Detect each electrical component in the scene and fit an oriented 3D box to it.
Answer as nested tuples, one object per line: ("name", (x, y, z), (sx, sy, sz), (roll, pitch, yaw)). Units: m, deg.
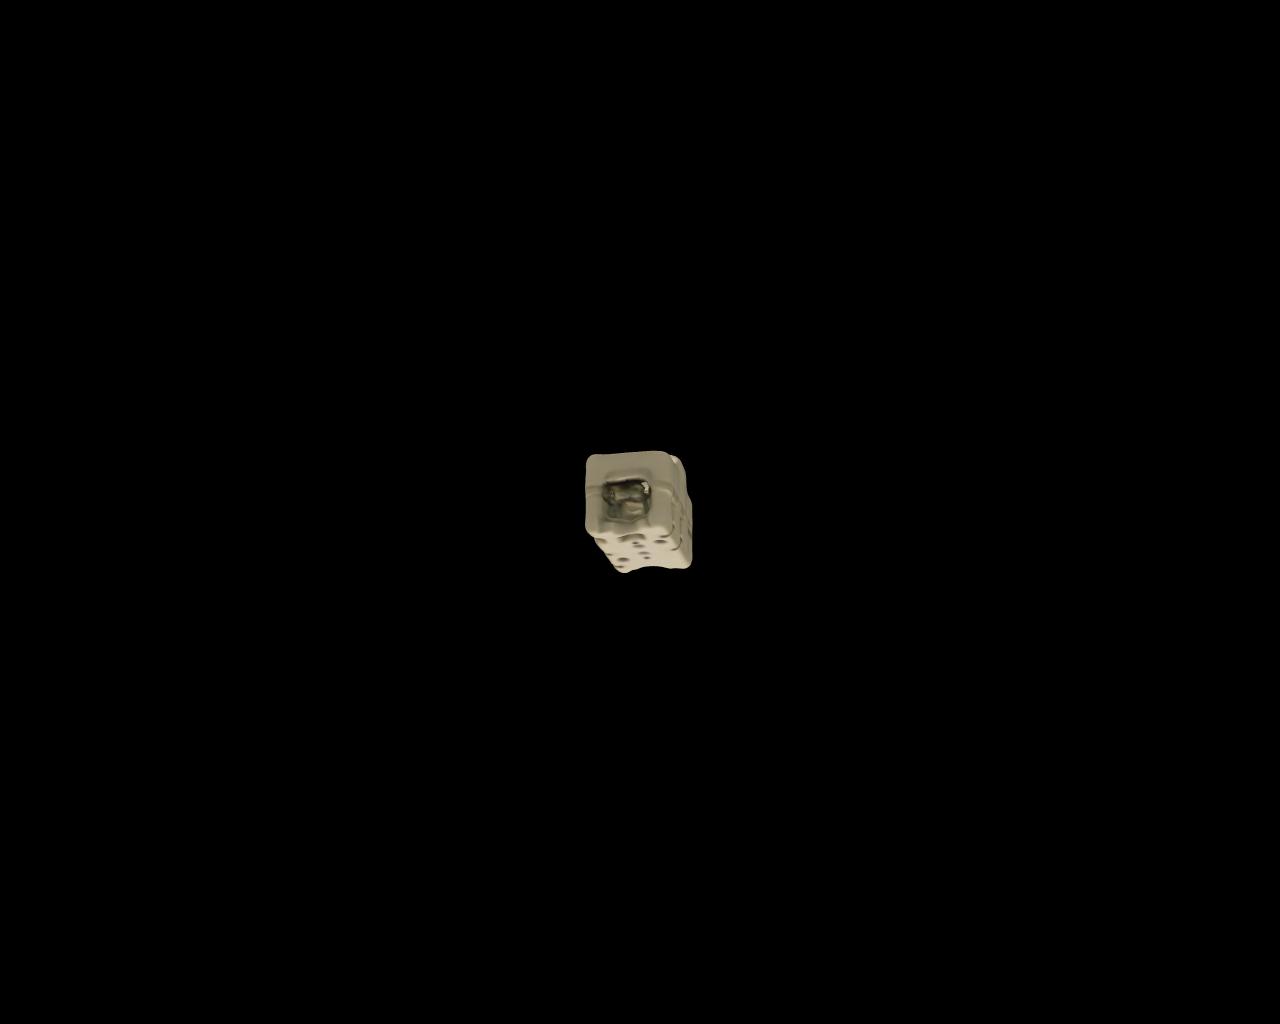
("electrical component", (0.001, -0.003, 0.650), (0.050, 0.056, 0.089), (-4, -20, 11))
